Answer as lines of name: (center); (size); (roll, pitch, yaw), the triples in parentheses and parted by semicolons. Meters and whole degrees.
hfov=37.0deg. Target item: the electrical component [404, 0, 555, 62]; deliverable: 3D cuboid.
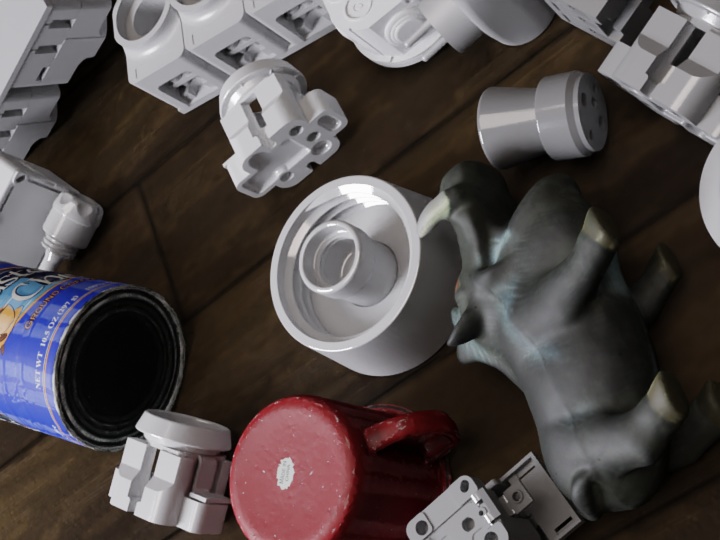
electrical component: (0.058, -0.145, 0.585); (0.079, 0.077, 0.043); (-42, 57, 18)

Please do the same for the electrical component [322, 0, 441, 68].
electrical component: (0.019, -0.165, 0.635); (0.080, 0.051, 0.080); (-11, 70, 32)

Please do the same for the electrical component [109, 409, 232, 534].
electrical component: (-0.108, 0.116, 0.634); (0.078, 0.058, 0.057); (12, 86, 37)

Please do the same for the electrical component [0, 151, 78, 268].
electrical component: (-0.261, -0.034, 0.783); (0.061, 0.062, 0.096); (32, 95, 37)

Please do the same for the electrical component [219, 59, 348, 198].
electrical component: (-0.053, -0.091, 0.659); (0.078, 0.058, 0.057); (-38, 61, 20)

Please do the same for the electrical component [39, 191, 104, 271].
electrical component: (-0.209, -0.024, 0.762); (0.035, 0.035, 0.061); (35, 99, 37)

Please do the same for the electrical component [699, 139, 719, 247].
electrical component: (0.195, -0.031, 0.471); (0.080, 0.051, 0.080); (-11, 70, 32)

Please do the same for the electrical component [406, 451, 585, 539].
electrical component: (0.059, 0.126, 0.510); (0.081, 0.064, 0.042); (-46, 54, 15)

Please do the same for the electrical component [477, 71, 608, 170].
electrical component: (0.095, -0.078, 0.559); (0.055, 0.045, 0.045); (-6, 72, 33)

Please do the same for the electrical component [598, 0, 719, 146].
electrical component: (0.162, -0.099, 0.512); (0.078, 0.058, 0.057); (41, 103, 36)

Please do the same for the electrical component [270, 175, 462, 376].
electrical component: (0.000, 0.000, 0.592); (0.108, 0.060, 0.108); (-11, 70, 32)

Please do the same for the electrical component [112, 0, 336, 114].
electrical component: (-0.086, -0.181, 0.707); (0.150, 0.062, 0.089); (-23, 64, 27)

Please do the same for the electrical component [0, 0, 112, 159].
electrical component: (-0.255, -0.170, 0.777); (0.186, 0.060, 0.105); (-43, 72, 42)
